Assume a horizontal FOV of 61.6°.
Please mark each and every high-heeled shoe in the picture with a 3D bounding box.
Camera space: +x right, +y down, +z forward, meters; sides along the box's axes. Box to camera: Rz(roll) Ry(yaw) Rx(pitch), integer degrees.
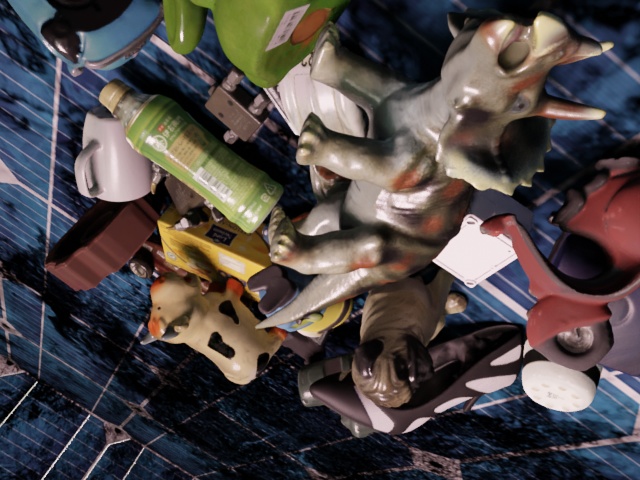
[{"bbox_3d":[0.121,0.152,0.641,0.249,0.086,0.145,7,121,-16],"label":"high-heeled shoe"}]

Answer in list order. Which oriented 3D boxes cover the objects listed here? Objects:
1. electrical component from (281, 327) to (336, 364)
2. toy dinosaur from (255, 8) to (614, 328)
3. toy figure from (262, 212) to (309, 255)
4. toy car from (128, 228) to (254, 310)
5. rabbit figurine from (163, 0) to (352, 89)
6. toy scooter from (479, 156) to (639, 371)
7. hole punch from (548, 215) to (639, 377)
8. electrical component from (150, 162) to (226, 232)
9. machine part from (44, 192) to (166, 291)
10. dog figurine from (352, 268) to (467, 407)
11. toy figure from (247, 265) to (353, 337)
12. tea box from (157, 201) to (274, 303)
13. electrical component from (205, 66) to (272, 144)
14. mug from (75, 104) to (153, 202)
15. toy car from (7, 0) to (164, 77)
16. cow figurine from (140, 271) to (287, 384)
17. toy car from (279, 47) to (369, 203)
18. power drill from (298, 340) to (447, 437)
[{"bbox_3d":[-0.035,0.120,0.791,0.119,0.075,0.048,38,143,-18],"label":"electrical component"},{"bbox_3d":[0.062,-0.033,0.448,0.192,0.131,0.404,13,140,-6],"label":"toy dinosaur"},{"bbox_3d":[-0.002,-0.001,0.629,0.155,0.064,0.057,8,154,40],"label":"toy figure"},{"bbox_3d":[-0.189,0.047,0.800,0.202,0.089,0.053,32,144,0],"label":"toy car"},{"bbox_3d":[-0.064,-0.213,0.406,0.170,0.121,0.159,50,150,3],"label":"rabbit figurine"},{"bbox_3d":[0.211,0.000,0.427,0.135,0.184,0.075,44,-174,16],"label":"toy scooter"},{"bbox_3d":[0.261,0.050,0.490,0.142,0.092,0.115,22,140,17],"label":"hole punch"},{"bbox_3d":[-0.168,-0.058,0.667,0.078,0.045,0.102,-23,90,41],"label":"electrical component"},{"bbox_3d":[-0.290,-0.008,0.734,0.179,0.179,0.056,-12,130,43],"label":"machine part"},{"bbox_3d":[0.083,0.111,0.599,0.121,0.190,0.172,14,143,21],"label":"dog figurine"},{"bbox_3d":[-0.017,0.075,0.668,0.089,0.082,0.180,-13,158,16],"label":"toy figure"},{"bbox_3d":[-0.126,0.012,0.730,0.170,0.068,0.098,25,144,9],"label":"tea box"},{"bbox_3d":[-0.089,-0.138,0.562,0.063,0.021,0.094,40,144,-13],"label":"electrical component"},{"bbox_3d":[-0.256,-0.107,0.653,0.081,0.109,0.107,23,129,20],"label":"mug"},{"bbox_3d":[-0.227,-0.216,0.501,0.161,0.109,0.103,41,161,0],"label":"toy car"},{"bbox_3d":[-0.143,0.114,0.698,0.086,0.127,0.194,-15,125,41],"label":"cow figurine"},{"bbox_3d":[0.017,-0.093,0.513,0.074,0.056,0.201,8,139,28],"label":"toy car"},{"bbox_3d":[0.093,0.220,0.788,0.232,0.086,0.207,-10,148,4],"label":"power drill"}]
